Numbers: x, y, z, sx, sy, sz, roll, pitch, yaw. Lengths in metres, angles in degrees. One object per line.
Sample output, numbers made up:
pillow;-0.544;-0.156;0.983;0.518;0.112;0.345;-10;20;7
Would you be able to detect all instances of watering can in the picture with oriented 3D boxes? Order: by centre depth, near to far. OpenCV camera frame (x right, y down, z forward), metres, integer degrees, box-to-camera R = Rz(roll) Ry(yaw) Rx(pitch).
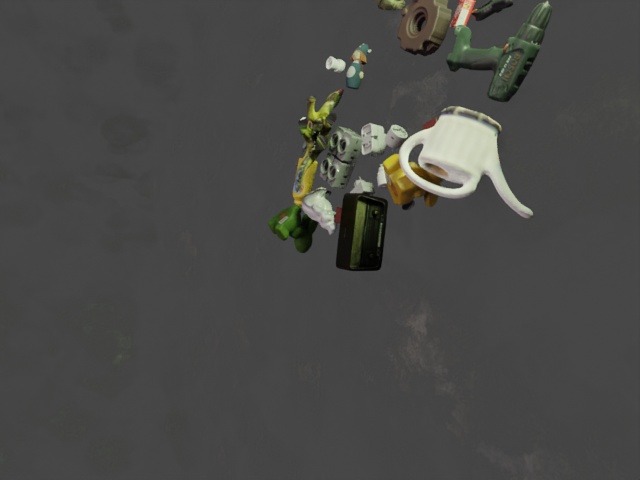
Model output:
watering can;0.363;-0.192;1.225;0.350;0.103;0.226;24;82;24

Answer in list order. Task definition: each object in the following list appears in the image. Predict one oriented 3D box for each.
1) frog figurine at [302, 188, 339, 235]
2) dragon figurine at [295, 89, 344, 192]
frog figurine;0.005;-0.089;1.766;0.136;0.123;0.161;94;165;-77
dragon figurine;-0.005;-0.346;1.790;0.242;0.122;0.411;35;-105;-80
